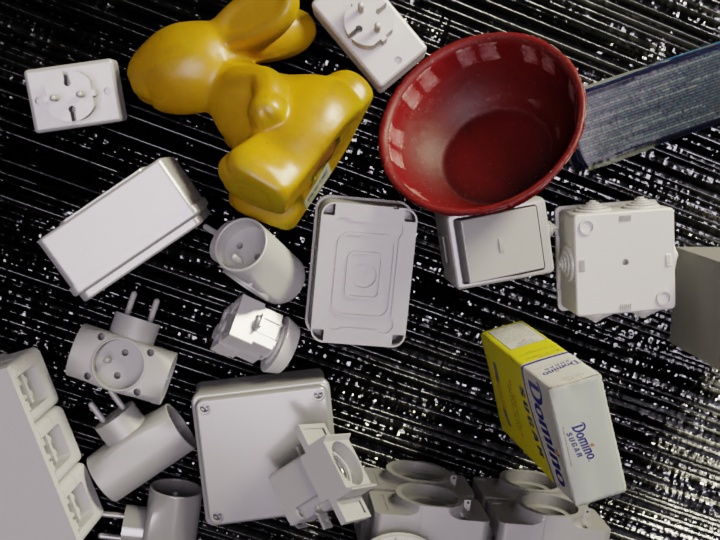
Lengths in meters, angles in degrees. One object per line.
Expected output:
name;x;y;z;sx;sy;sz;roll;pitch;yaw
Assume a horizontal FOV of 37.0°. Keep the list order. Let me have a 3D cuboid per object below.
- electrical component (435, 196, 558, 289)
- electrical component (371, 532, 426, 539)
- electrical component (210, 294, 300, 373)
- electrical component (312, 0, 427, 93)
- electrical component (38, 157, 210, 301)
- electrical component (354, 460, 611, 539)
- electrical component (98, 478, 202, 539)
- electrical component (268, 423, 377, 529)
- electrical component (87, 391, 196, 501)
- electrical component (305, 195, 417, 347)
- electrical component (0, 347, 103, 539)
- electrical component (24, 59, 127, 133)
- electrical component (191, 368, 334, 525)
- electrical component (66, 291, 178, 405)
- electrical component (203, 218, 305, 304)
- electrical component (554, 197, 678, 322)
electrical component;0.114;-0.025;0.861;0.096;0.061;0.061;-10;100;-5
electrical component;0.029;0.239;0.790;0.080;0.051;0.080;-1;100;-6
electrical component;-0.081;0.052;0.856;0.055;0.066;0.048;26;61;-18
electrical component;0.007;-0.184;0.810;0.047;0.075;0.083;-40;91;1
electrical component;-0.173;-0.034;0.805;0.109;0.108;0.056;-34;98;0
electrical component;0.095;0.205;0.873;0.186;0.105;0.060;6;98;-7
electrical component;-0.173;0.211;0.876;0.079;0.043;0.077;8;98;-7
electrical component;-0.031;0.159;0.813;0.064;0.042;0.081;-35;70;18
electrical component;-0.185;0.132;0.862;0.077;0.043;0.079;-34;101;0
electrical component;0.000;0.000;0.855;0.078;0.057;0.113;5;98;-7
electrical component;-0.273;0.146;0.839;0.089;0.061;0.150;-17;101;11
electrical component;-0.213;-0.129;0.801;0.066;0.076;0.047;-9;100;-5
electrical component;-0.075;0.141;0.869;0.109;0.056;0.108;-6;100;-5
electrical component;-0.182;0.057;0.850;0.077;0.044;0.079;18;85;-3
electrical component;-0.090;-0.014;0.839;0.079;0.077;0.044;30;83;27
electrical component;0.210;-0.009;0.881;0.100;0.048;0.099;-5;99;-6
